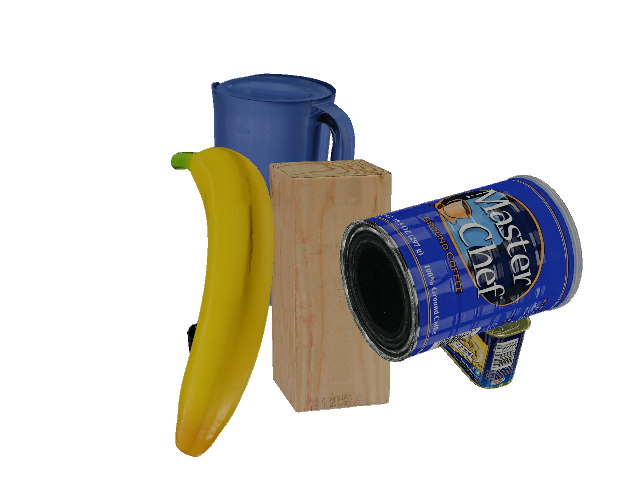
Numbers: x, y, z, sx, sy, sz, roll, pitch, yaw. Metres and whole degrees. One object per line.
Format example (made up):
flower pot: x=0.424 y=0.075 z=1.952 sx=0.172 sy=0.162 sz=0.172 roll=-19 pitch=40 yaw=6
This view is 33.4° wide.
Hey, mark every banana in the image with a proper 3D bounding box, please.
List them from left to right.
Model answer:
banana: x=-0.053 y=0.018 z=0.591 sx=0.037 sy=0.198 sz=0.070 roll=19 pitch=-40 yaw=-31

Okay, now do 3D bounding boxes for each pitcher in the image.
pitcher: x=-0.047 y=-0.054 z=1.167 sx=0.145 sy=0.243 sz=0.149 roll=0 pitch=21 yaw=-7

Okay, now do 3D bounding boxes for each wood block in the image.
wood block: x=0.008 y=0.037 z=0.951 sx=0.090 sy=0.206 sz=0.091 roll=-3 pitch=13 yaw=-14

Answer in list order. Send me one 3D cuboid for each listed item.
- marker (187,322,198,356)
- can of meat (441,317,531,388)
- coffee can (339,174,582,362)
marker: x=-0.087 y=0.106 z=0.772 sx=0.020 sy=0.121 sz=0.020 roll=3 pitch=39 yaw=-3
can of meat: x=0.177 y=0.100 z=1.167 sx=0.057 sy=0.084 sz=0.102 roll=-13 pitch=40 yaw=-25
coffee can: x=0.099 y=0.018 z=0.762 sx=0.140 sy=0.103 sz=0.103 roll=-16 pitch=6 yaw=-24
